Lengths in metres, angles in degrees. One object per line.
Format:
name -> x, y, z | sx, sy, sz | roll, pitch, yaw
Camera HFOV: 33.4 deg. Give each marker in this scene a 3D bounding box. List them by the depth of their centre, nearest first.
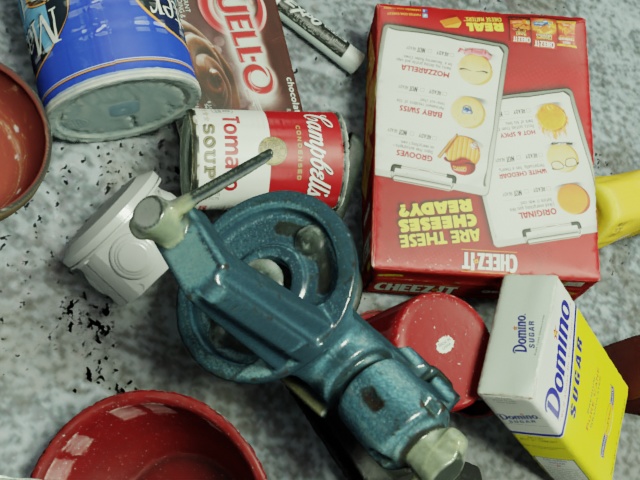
marker -> -0.018, -0.171, 0.823 | 0.121, 0.020, 0.020 | 36, 60, -13

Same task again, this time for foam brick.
foam brick -> 0.272, 0.113, 0.858 | 0.078, 0.051, 0.053 | 15, 67, -23

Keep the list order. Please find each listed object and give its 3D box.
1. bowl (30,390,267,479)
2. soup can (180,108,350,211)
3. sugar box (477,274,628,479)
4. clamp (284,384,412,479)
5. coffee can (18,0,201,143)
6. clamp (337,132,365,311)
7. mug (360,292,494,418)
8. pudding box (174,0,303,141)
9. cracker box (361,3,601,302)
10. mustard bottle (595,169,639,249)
bowl -> -0.091, 0.168, 0.615 | 0.055, 0.162, 0.162 | 28, 50, -68
soup can -> -0.038, -0.053, 0.706 | 0.102, 0.069, 0.068 | 0, 72, -14
sugar box -> 0.171, 0.106, 0.760 | 0.176, 0.048, 0.093 | 49, 50, -47
clamp -> 0.038, 0.199, 0.712 | 0.209, 0.036, 0.164 | 29, 70, -21
coffee can -> -0.144, -0.148, 0.699 | 0.102, 0.103, 0.140 | -9, 77, -30
clamp -> -0.005, 0.001, 0.754 | 0.120, 0.039, 0.171 | -17, 83, -13
mug -> 0.076, 0.091, 0.744 | 0.117, 0.082, 0.093 | 35, 60, -13
pudding box -> -0.067, -0.127, 0.770 | 0.089, 0.039, 0.113 | -6, 75, -29
cracker box -> 0.116, -0.065, 0.801 | 0.164, 0.072, 0.213 | 3, 71, -3
mustard bottle -> 0.274, -0.034, 0.884 | 0.191, 0.096, 0.058 | -13, 79, -31
